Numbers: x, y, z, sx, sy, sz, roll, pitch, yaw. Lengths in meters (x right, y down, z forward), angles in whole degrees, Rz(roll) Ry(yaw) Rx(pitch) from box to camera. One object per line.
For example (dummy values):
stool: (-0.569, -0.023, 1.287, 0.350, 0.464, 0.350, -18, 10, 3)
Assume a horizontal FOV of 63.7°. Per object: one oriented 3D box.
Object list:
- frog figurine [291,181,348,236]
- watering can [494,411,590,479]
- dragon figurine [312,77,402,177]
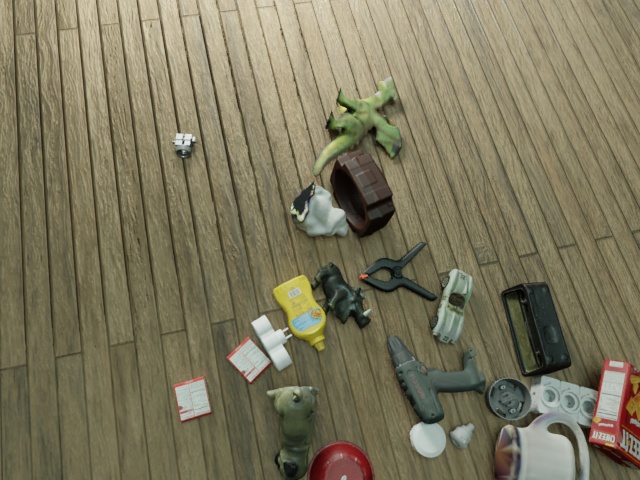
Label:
frog figurine: (0.004, -0.072, 1.421, 0.158, 0.121, 0.140, 29, 54, -33)
watering can: (0.517, 0.577, 1.206, 0.224, 0.103, 0.352, 13, 76, 0)
dragon figurine: (0.135, -0.322, 1.523, 0.242, 0.120, 0.417, 20, 69, -7)
